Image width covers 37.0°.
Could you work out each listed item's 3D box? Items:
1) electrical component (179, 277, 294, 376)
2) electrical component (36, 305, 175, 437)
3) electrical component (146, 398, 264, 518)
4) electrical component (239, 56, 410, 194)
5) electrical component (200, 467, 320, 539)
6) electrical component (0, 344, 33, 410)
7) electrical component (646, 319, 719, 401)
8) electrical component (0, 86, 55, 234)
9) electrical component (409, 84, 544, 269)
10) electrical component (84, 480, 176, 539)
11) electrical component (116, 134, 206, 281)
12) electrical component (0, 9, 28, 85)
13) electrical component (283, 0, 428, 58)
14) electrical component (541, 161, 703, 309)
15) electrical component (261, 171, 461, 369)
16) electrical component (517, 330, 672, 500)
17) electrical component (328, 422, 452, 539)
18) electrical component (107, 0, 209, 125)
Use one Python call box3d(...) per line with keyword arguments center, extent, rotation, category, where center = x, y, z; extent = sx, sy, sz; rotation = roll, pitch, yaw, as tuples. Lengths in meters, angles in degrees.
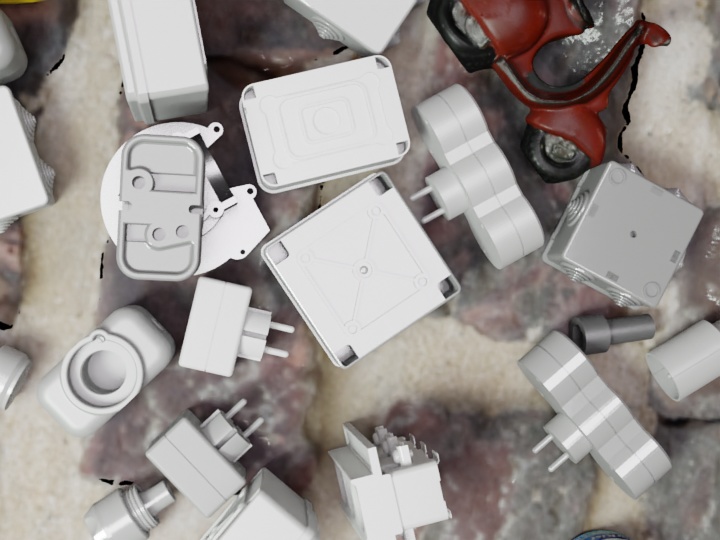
box3d(center=(-0.088, 0.045, 0.790), extent=(0.077, 0.047, 0.065), rotation=(13, 88, -7), category="electrical component")
box3d(center=(-0.182, 0.072, 0.773), extent=(0.095, 0.059, 0.053), rotation=(-43, 94, -4), category="electrical component")
box3d(center=(-0.105, 0.128, 0.788), extent=(0.077, 0.047, 0.065), rotation=(-43, 94, -4), category="electrical component")
box3d(center=(-0.027, -0.106, 0.791), extent=(0.113, 0.057, 0.078), rotation=(-14, 92, -6), category="electrical component")
box3d(center=(-0.083, 0.203, 0.760), extent=(0.056, 0.109, 0.108), rotation=(41, 86, -2), category="electrical component")
box3d(center=(-0.270, 0.070, 0.771), extent=(0.055, 0.045, 0.045), rotation=(27, 87, -6), category="electrical component")
box3d(center=(0.267, 0.062, 0.829), extent=(0.081, 0.043, 0.043), rotation=(-30, 93, -5), category="electrical component")
box3d(center=(-0.275, -0.074, 0.768), extent=(0.100, 0.048, 0.099), rotation=(-20, 92, -6), category="electrical component")
box3d(center=(0.073, -0.062, 0.804), extent=(0.074, 0.052, 0.138), rotation=(-29, 93, -5), category="electrical component")
box3d(center=(-0.165, 0.177, 0.784), extent=(0.062, 0.043, 0.043), rotation=(-32, 93, -6), category="electrical component")
box3d(center=(-0.134, -0.041, 0.729), extent=(0.054, 0.059, 0.095), rotation=(3, 90, -7), category="electrical component")
box3d(center=(-0.292, -0.152, 0.761), extent=(0.095, 0.059, 0.053), rotation=(-23, 92, -6), category="electrical component")
box3d(center=(0.000, -0.215, 0.798), extent=(0.100, 0.048, 0.099), rotation=(34, 87, -5), category="electrical component")
box3d(center=(0.201, -0.027, 0.819), extent=(0.100, 0.048, 0.099), rotation=(28, 87, -6), category="electrical component")
box3d(center=(0.000, 0.000, 0.794), extent=(0.109, 0.056, 0.108), rotation=(-34, 93, -5), category="electrical component")
box3d(center=(0.164, 0.121, 0.814), extent=(0.074, 0.052, 0.138), rotation=(-40, 94, -4), category="electrical component")
box3d(center=(0.020, 0.152, 0.764), extent=(0.063, 0.121, 0.078), rotation=(-13, 91, -9), category="electrical component")
box3d(center=(-0.142, -0.165, 0.753), extent=(0.056, 0.109, 0.108), rotation=(-11, 91, -9), category="electrical component")
